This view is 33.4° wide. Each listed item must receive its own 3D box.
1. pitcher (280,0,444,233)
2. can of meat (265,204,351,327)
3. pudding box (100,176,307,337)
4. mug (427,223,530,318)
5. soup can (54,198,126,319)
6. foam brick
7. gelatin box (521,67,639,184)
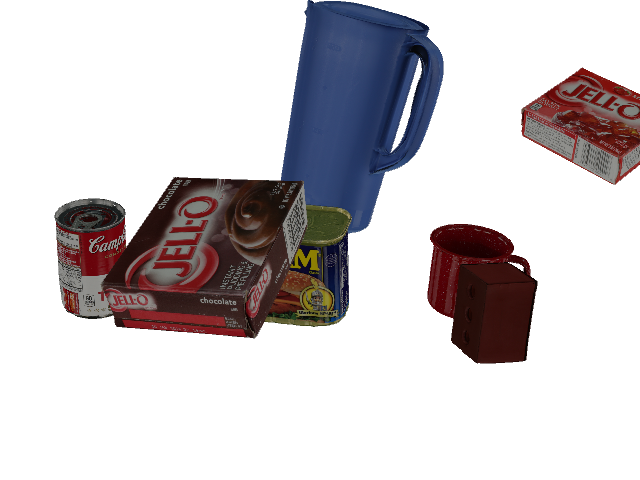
[{"bbox_3d":[0.035,-0.131,1.162,0.145,0.243,0.149,10,19,-8],"label":"pitcher"},{"bbox_3d":[-0.026,0.019,0.861,0.102,0.084,0.057,6,30,13],"label":"can of meat"},{"bbox_3d":[-0.065,0.007,0.635,0.090,0.039,0.113,3,36,18],"label":"pudding box"},{"bbox_3d":[0.176,0.038,1.198,0.117,0.081,0.093,6,25,1],"label":"mug"},{"bbox_3d":[-0.227,0.018,1.062,0.068,0.102,0.068,2,28,-1],"label":"soup can"},{"bbox_3d":[0.153,0.064,0.947,0.051,0.078,0.053,-3,19,-21],"label":"foam brick"},{"bbox_3d":[0.206,-0.087,0.792,0.073,0.030,0.089,-34,51,-28],"label":"gelatin box"}]
